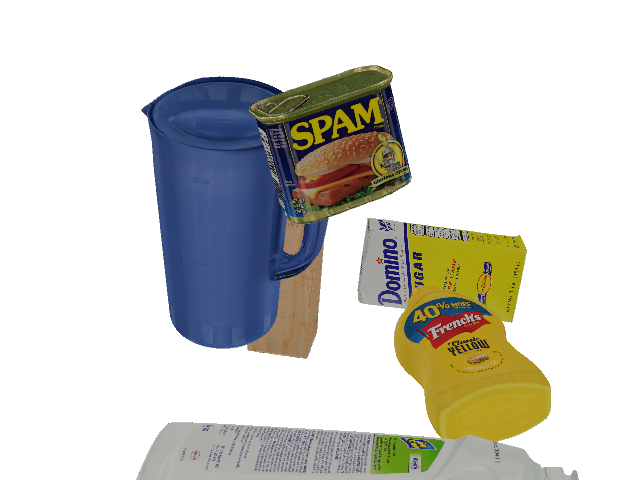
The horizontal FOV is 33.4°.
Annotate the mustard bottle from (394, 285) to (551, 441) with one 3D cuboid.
[{"bbox_3d":[0.115,0.093,0.910,0.096,0.058,0.192,-13,29,-9],"label":"mustard bottle"}]

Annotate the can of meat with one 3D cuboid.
[{"bbox_3d":[0.010,-0.068,0.766,0.102,0.084,0.057,-20,23,-11],"label":"can of meat"}]

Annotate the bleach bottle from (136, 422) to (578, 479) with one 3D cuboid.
[{"bbox_3d":[0.024,0.151,0.628,0.251,0.068,0.102,0,16,6],"label":"bleach bottle"}]

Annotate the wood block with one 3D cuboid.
[{"bbox_3d":[-0.048,0.049,1.500,0.090,0.206,0.090,7,22,6],"label":"wood block"}]

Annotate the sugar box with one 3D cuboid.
[{"bbox_3d":[0.133,0.033,1.192,0.176,0.093,0.048,6,22,-2],"label":"sugar box"}]

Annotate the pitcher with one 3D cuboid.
[{"bbox_3d":[-0.081,-0.017,0.995,0.144,0.243,0.149,-10,38,-17],"label":"pitcher"}]
